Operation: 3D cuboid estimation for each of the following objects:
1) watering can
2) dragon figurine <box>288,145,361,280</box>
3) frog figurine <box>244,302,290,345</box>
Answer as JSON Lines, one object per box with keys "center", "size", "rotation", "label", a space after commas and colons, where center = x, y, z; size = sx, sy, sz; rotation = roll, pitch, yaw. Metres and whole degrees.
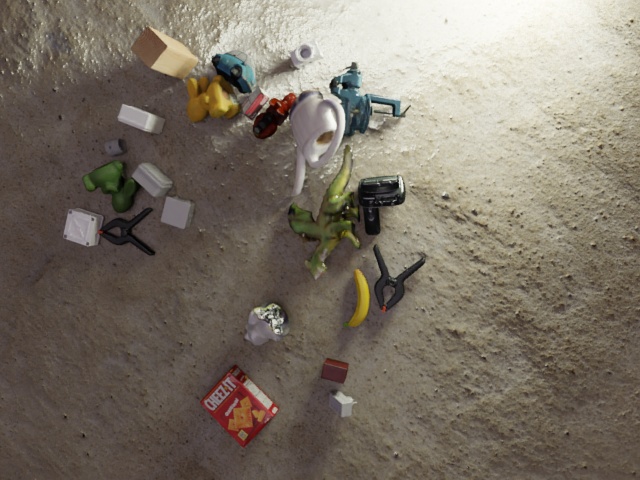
{"center": [-0.035, -0.306, 1.571], "size": [0.341, 0.104, 0.228], "rotation": [-49, 53, 44], "label": "watering can"}
{"center": [0.005, -0.081, 1.613], "size": [0.242, 0.122, 0.412], "rotation": [-5, 85, 20], "label": "dragon figurine"}
{"center": [-0.175, 0.284, 1.688], "size": [0.137, 0.125, 0.156], "rotation": [29, 137, -1], "label": "frog figurine"}
